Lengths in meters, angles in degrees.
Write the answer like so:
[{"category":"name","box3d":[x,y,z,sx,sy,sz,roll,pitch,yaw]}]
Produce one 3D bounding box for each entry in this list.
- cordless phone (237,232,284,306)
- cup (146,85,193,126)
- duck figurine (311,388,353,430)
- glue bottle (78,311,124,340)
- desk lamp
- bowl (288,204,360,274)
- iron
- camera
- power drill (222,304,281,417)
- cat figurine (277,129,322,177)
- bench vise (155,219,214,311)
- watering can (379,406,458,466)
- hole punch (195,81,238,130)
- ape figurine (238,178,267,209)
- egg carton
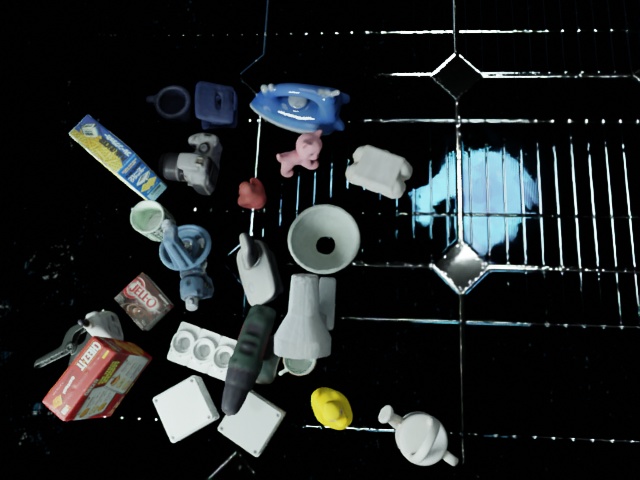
[{"category":"cordless phone","box3d":[-0.148,0.064,1.284,0.094,0.185,0.147,-21,75,-1]},{"category":"cup","box3d":[-0.372,-0.332,1.452,0.117,0.095,0.092,8,76,7]},{"category":"duck figurine","box3d":[0.024,0.366,1.242,0.077,0.086,0.104,-44,76,-7]},{"category":"glue bottle","box3d":[-0.496,0.193,1.283,0.037,0.173,0.078,-20,74,-1]},{"category":"desk lamp","box3d":[-0.029,0.160,1.235,0.118,0.213,0.203,2,75,5]},{"category":"bowl","box3d":[0.012,0.005,1.344,0.167,0.075,0.167,-1,75,4]},{"category":"iron","box3d":[-0.060,-0.345,1.407,0.258,0.141,0.119,8,76,7]},{"category":"camera","box3d":[-0.323,-0.196,1.409,0.136,0.101,0.143,7,76,6]},{"category":"power drill","box3d":[-0.140,0.257,1.220,0.075,0.208,0.230,12,77,8]},{"category":"cat figurine","box3d":[-0.046,-0.215,1.384,0.128,0.118,0.067,-20,74,-1]},{"category":"bench vise","box3d":[-0.292,0.043,1.282,0.121,0.220,0.207,-27,75,-3]},{"category":"watering can","box3d":[0.200,0.402,1.163,0.172,0.194,0.101,11,76,7]},{"category":"hole punch","box3d":[-0.260,-0.343,1.448,0.101,0.091,0.108,-3,75,4]},{"category":"ape figurine","box3d":[-0.169,-0.115,1.381,0.078,0.092,0.076,-40,76,-6]},{"category":"egg carton","box3d":[0.143,-0.164,1.381,0.150,0.069,0.107,21,78,9]}]
